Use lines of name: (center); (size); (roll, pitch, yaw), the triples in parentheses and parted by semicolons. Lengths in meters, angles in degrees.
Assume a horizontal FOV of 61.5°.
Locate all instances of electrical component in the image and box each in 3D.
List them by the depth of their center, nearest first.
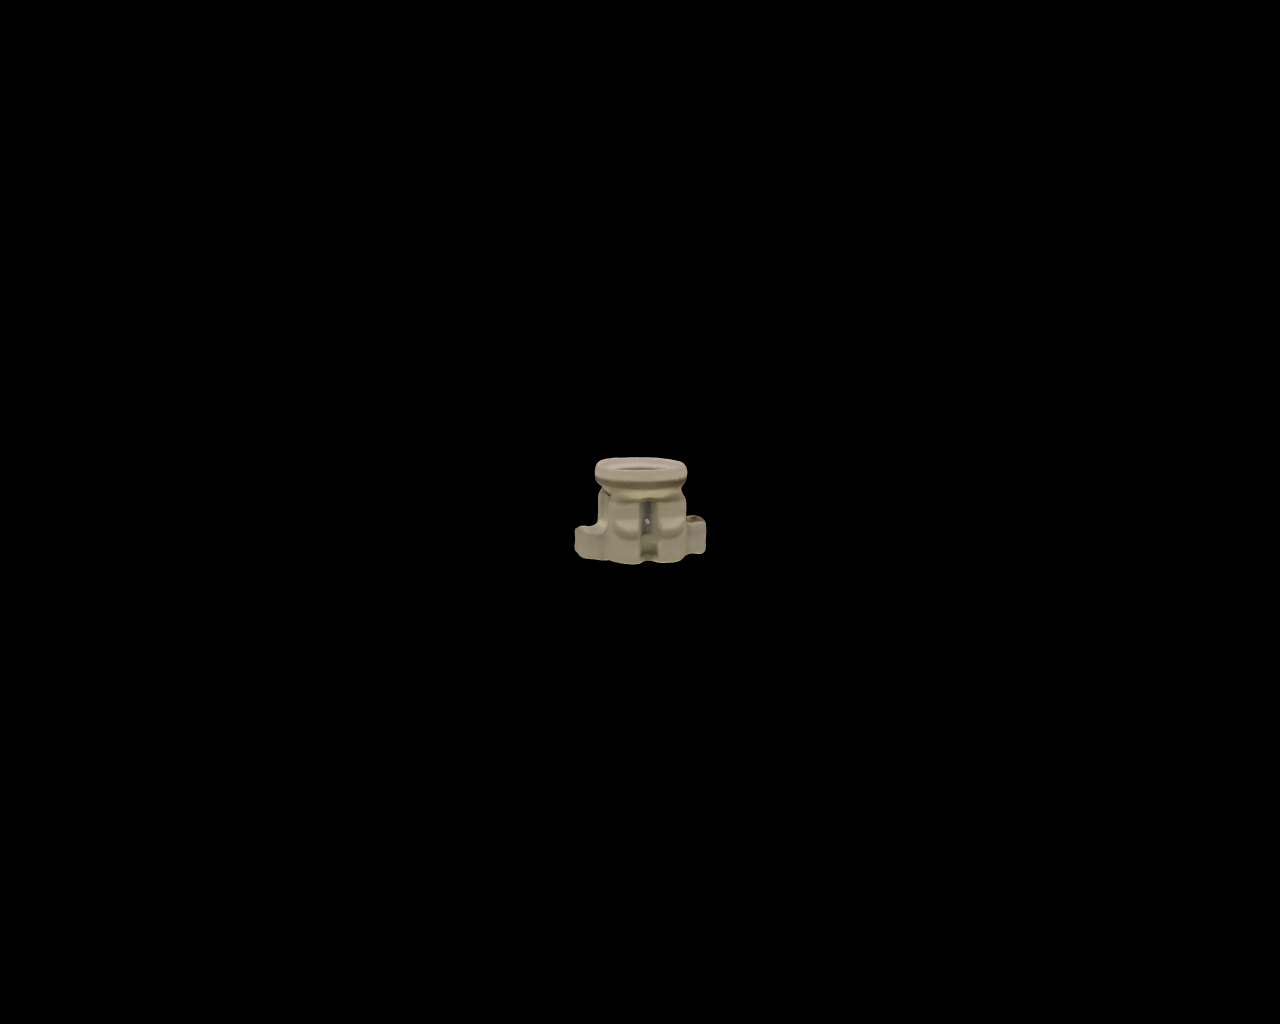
electrical component: (0.001, -0.003, 0.650); (0.078, 0.057, 0.058); (-2, 12, -11)
